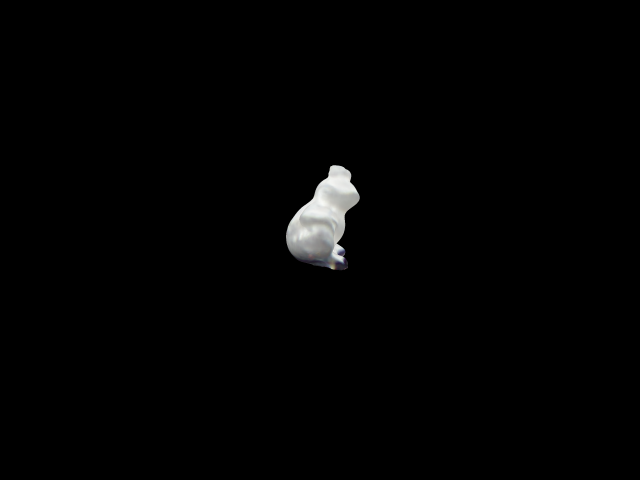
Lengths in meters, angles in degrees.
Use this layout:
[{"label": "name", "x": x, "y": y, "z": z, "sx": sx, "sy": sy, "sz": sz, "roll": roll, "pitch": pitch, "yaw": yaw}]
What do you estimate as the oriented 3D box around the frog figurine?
[{"label": "frog figurine", "x": 0.003, "y": -0.043, "z": 0.850, "sx": 0.123, "sy": 0.158, "sz": 0.139, "roll": 3, "pitch": 13, "yaw": 16}]
